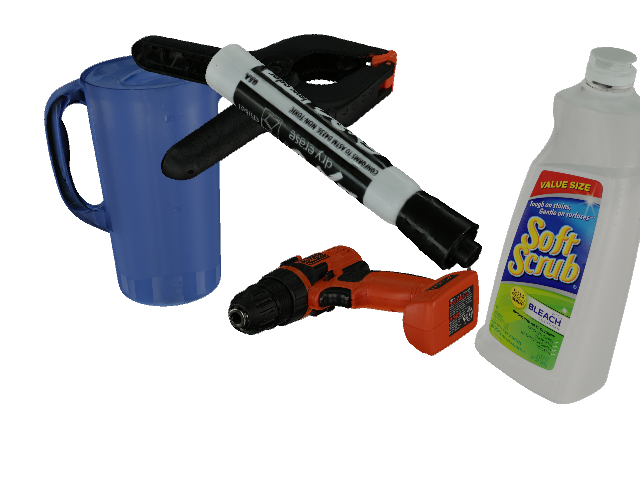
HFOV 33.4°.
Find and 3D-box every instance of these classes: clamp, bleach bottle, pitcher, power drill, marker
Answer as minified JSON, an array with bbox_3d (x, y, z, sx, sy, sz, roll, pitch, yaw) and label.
[{"bbox_3d":[-0.033,-0.089,0.675,0.171,0.120,0.039,-5,-33,-5],"label":"clamp"},{"bbox_3d":[0.173,-0.013,0.741,0.067,0.251,0.103,-19,37,-33],"label":"bleach bottle"},{"bbox_3d":[-0.172,-0.060,1.075,0.149,0.243,0.144,11,27,26],"label":"pitcher"},{"bbox_3d":[0.034,0.054,0.963,0.188,0.057,0.184,10,22,33],"label":"power drill"},{"bbox_3d":[0.007,-0.030,0.372,0.121,0.020,0.020,39,17,22],"label":"marker"}]
